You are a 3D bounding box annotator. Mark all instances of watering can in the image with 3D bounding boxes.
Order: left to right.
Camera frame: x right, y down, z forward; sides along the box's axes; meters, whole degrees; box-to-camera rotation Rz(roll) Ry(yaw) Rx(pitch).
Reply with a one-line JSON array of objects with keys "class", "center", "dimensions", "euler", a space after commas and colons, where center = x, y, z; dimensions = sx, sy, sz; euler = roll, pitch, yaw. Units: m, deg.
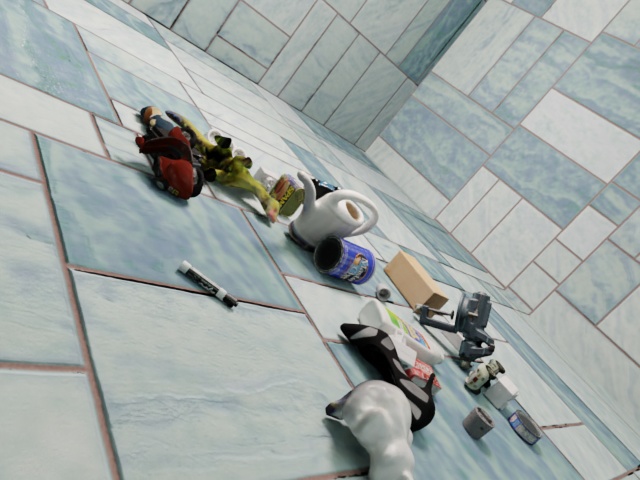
[{"class": "watering can", "center": [0.004, -0.068, 1.351], "dimensions": [0.344, 0.221, 0.106], "euler": [23, 40, -43]}]

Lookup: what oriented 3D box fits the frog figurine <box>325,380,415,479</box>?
[{"class": "frog figurine", "center": [0.102, 0.298, 0.788], "dimensions": [0.135, 0.123, 0.162], "euler": [51, -6, -37]}]

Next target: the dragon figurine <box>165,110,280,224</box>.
[{"class": "dragon figurine", "center": [-0.249, -0.197, 1.409], "dimensions": [0.416, 0.122, 0.239], "euler": [46, 0, 25]}]
